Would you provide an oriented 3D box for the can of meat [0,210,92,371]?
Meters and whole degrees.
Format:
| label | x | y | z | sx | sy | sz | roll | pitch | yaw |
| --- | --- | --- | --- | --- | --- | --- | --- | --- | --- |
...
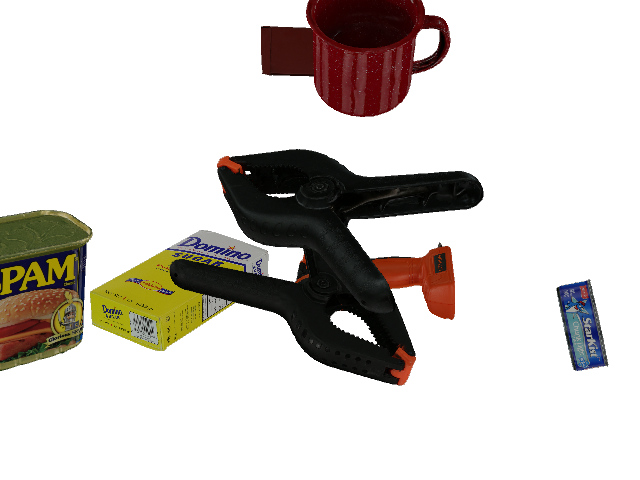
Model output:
| label | x | y | z | sx | sy | sz | roll | pitch | yaw |
| --- | --- | --- | --- | --- | --- | --- | --- | --- | --- |
| can of meat | -0.203 | 0.034 | 0.697 | 0.101 | 0.084 | 0.058 | -13 | 30 | -41 |

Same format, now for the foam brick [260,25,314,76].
| label | x | y | z | sx | sy | sz | roll | pitch | yaw |
| --- | --- | --- | --- | --- | --- | --- | --- | --- | --- |
| foam brick | -0.022 | -0.201 | 1.137 | 0.078 | 0.051 | 0.053 | 0 | 12 | -13 |

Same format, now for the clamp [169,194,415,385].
| label | x | y | z | sx | sy | sz | roll | pitch | yaw |
| --- | --- | --- | --- | --- | --- | --- | --- | --- | --- |
| clamp | -0.012 | 0.049 | 0.888 | 0.164 | 0.036 | 0.210 | -27 | 58 | -32 |

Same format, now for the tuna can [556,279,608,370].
| label | x | y | z | sx | sy | sz | roll | pitch | yaw |
| --- | --- | --- | --- | --- | --- | --- | --- | --- | --- |
| tuna can | 0.254 | 0.083 | 1.038 | 0.034 | 0.086 | 0.086 | -12 | -3 | 13 |

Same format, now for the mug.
| label | x | y | z | sx | sy | sz | roll | pitch | yaw |
| --- | --- | --- | --- | --- | --- | --- | --- | --- | --- |
| mug | 0.047 | -0.156 | 0.865 | 0.117 | 0.093 | 0.081 | -7 | -36 | -5 |

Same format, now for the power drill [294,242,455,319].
| label | x | y | z | sx | sy | sz | roll | pitch | yaw |
| --- | --- | --- | --- | --- | --- | --- | --- | --- | --- |
| power drill | 0.061 | 0.055 | 1.240 | 0.187 | 0.057 | 0.184 | 1 | 28 | 5 |

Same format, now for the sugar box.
| label | x | y | z | sx | sy | sz | roll | pitch | yaw |
| --- | --- | --- | --- | --- | --- | --- | --- | --- | --- |
| sugar box | -0.140 | 0.046 | 1.090 | 0.093 | 0.048 | 0.175 | 18 | 33 | 28 |

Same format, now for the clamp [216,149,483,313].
| label | x | y | z | sx | sy | sz | roll | pitch | yaw |
| --- | --- | --- | --- | --- | --- | --- | --- | --- | --- |
| clamp | 0.002 | -0.013 | 0.658 | 0.172 | 0.039 | 0.120 | 10 | 39 | 26 |
